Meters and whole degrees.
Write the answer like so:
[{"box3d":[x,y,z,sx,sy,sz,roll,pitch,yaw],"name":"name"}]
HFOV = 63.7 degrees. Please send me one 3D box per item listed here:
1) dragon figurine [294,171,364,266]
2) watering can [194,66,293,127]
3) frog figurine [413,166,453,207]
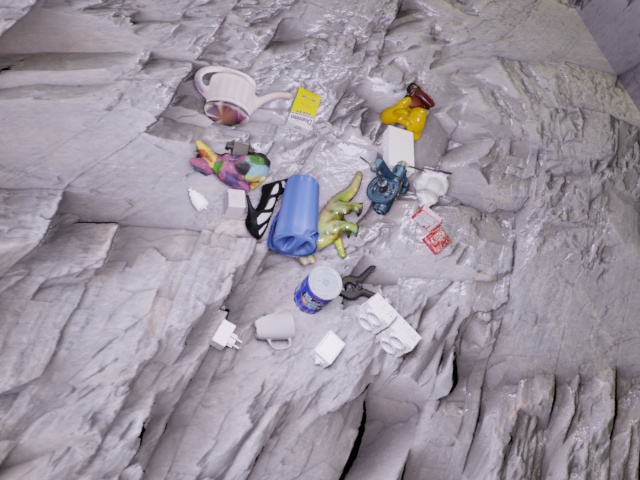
[{"box3d":[0.005,-0.084,1.675,0.242,0.119,0.420,14,57,-7],"name":"dragon figurine"},{"box3d":[-0.263,-0.486,1.770,0.347,0.102,0.229,14,60,-16],"name":"watering can"},{"box3d":[0.410,-0.188,1.921,0.137,0.123,0.159,12,95,-27],"name":"frog figurine"}]
